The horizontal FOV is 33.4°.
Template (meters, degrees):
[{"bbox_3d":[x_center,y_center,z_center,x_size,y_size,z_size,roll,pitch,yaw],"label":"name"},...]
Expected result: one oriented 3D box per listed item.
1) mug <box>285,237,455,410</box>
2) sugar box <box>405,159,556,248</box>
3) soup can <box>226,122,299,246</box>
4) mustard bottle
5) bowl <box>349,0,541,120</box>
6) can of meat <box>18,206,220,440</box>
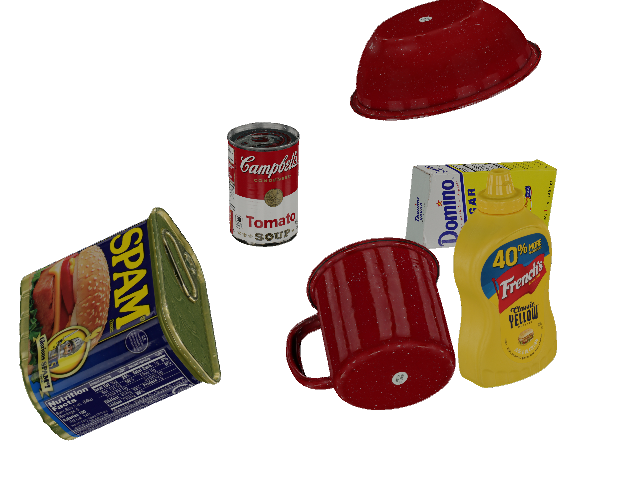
[{"bbox_3d":[0.031,0.062,0.709,0.117,0.081,0.093,-20,-40,12],"label":"mug"},{"bbox_3d":[0.190,-0.043,1.255,0.176,0.093,0.048,-6,21,-26],"label":"sugar box"},{"bbox_3d":[-0.054,-0.054,1.019,0.068,0.102,0.068,1,26,-1],"label":"soup can"},{"bbox_3d":[0.163,0.029,0.948,0.096,0.191,0.058,-17,22,-26],"label":"mustard bottle"},{"bbox_3d":[0.094,-0.157,0.871,0.162,0.055,0.162,-16,25,7],"label":"bowl"},{"bbox_3d":[-0.105,0.043,0.548,0.084,0.102,0.057,-25,-48,7],"label":"can of meat"}]
